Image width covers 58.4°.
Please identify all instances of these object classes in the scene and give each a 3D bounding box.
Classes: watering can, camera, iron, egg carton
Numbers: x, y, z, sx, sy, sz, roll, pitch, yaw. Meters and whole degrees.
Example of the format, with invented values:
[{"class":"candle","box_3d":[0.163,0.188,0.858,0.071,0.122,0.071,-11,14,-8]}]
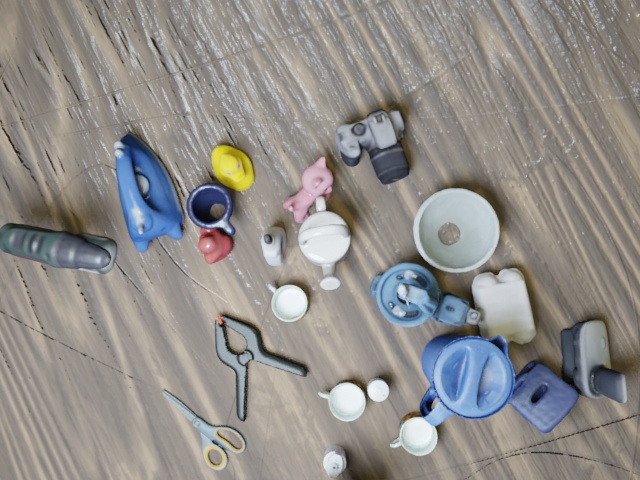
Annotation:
[{"class":"watering can","box_3d":[0.012,0.003,1.090,0.101,0.194,0.173,-29,84,-1]},{"class":"camera","box_3d":[0.115,-0.181,1.152,0.143,0.101,0.137,-19,84,0]},{"class":"iron","box_3d":[-0.367,-0.112,1.140,0.118,0.141,0.258,-21,84,0]},{"class":"egg carton","box_3d":[0.359,0.134,1.128,0.107,0.069,0.150,-12,84,1]}]

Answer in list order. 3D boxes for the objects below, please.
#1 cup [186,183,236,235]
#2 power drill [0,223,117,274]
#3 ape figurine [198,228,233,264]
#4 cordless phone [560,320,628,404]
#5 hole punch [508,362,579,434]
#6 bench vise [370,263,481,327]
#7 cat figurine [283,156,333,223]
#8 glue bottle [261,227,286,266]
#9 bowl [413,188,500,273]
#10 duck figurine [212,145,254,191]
[{"class":"cup","box_3d":[-0.204,-0.053,1.152,0.092,0.095,0.117,-42,84,-2]},{"class":"power drill","box_3d":[-0.475,0.020,1.097,0.229,0.208,0.076,11,85,3]},{"class":"ape figurine","box_3d":[-0.218,0.010,1.148,0.076,0.092,0.078,10,85,3]},{"class":"cordless phone","box_3d":[0.522,0.224,1.056,0.094,0.185,0.148,-6,84,2]},{"class":"hole punch","box_3d":[0.419,0.301,1.099,0.101,0.091,0.109,42,87,5]},{"class":"bench vise","box_3d":[0.200,0.102,1.061,0.207,0.220,0.121,0,84,2]},{"class":"cat figurine","box_3d":[-0.019,-0.100,1.139,0.067,0.118,0.128,44,87,6]},{"class":"glue bottle","box_3d":[-0.092,0.007,1.103,0.037,0.173,0.078,-2,84,2]},{"class":"bowl","box_3d":[0.266,-0.016,1.143,0.167,0.075,0.167,0,84,2]},{"class":"duck figurine","box_3d":[-0.183,-0.153,1.166,0.077,0.086,0.104,-39,84,-2]}]
